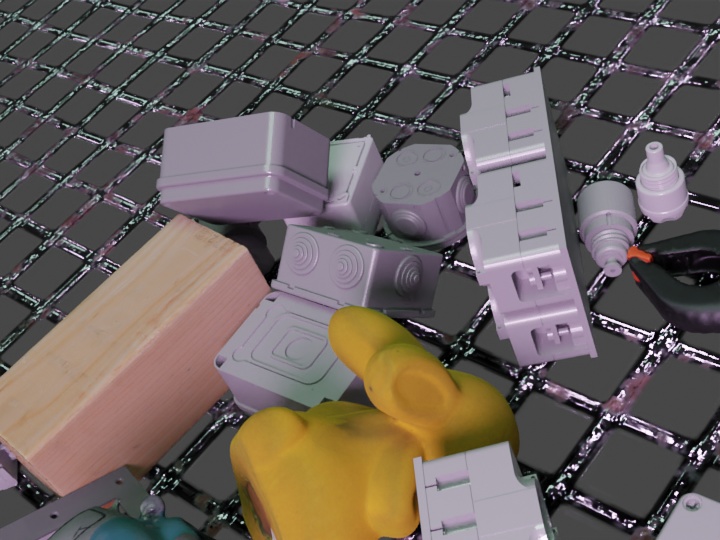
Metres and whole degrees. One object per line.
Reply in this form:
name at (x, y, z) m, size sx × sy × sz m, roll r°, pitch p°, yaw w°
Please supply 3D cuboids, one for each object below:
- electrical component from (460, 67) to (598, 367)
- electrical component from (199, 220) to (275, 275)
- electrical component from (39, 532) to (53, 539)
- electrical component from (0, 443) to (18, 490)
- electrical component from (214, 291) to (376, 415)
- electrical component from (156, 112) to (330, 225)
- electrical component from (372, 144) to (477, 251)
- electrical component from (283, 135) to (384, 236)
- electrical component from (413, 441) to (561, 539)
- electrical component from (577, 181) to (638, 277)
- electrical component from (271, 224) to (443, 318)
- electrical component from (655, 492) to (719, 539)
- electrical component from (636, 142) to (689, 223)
electrical component at (0.114, -0.038, 0.746) m, size 0.060 × 0.105 × 0.186 m, roll -12°, pitch 43°, yaw 15°
electrical component at (-0.100, -0.022, 0.878) m, size 0.043 × 0.043 × 0.081 m, roll -30°, pitch 42°, yaw -5°
electrical component at (-0.218, 0.199, 0.711) m, size 0.062 × 0.043 × 0.043 m, roll -44°, pitch 45°, yaw -18°
electrical component at (-0.296, 0.110, 0.780) m, size 0.079 × 0.121 × 0.063 m, roll -22°, pitch 44°, yaw 4°
electrical component at (-0.033, 0.071, 0.742) m, size 0.113 × 0.057 × 0.078 m, roll 17°, pitch 56°, yaw 37°
electrical component at (-0.086, -0.072, 0.799) m, size 0.113 × 0.078 × 0.057 m, roll -4°, pitch 76°, yaw 31°
electrical component at (0.052, -0.057, 0.835) m, size 0.080 × 0.051 × 0.080 m, roll -13°, pitch 43°, yaw 13°
electrical component at (-0.015, -0.062, 0.864) m, size 0.062 × 0.061 × 0.096 m, roll -4°, pitch 44°, yaw 24°
electrical component at (0.079, 0.191, 0.532) m, size 0.060 × 0.105 × 0.186 m, roll -16°, pitch 43°, yaw 10°
electrical component at (0.175, -0.028, 0.755) m, size 0.040 × 0.040 × 0.078 m, roll -10°, pitch 45°, yaw 17°
electrical component at (0.000, 0.000, 0.768) m, size 0.100 × 0.100 × 0.048 m, roll 17°, pitch 98°, yaw 37°
electrical component at (0.187, 0.181, 0.527) m, size 0.109 × 0.056 × 0.108 m, roll 19°, pitch 58°, yaw 38°
electrical component at (0.211, -0.064, 0.758) m, size 0.035 × 0.061 × 0.035 m, roll -13°, pitch 43°, yaw 13°
